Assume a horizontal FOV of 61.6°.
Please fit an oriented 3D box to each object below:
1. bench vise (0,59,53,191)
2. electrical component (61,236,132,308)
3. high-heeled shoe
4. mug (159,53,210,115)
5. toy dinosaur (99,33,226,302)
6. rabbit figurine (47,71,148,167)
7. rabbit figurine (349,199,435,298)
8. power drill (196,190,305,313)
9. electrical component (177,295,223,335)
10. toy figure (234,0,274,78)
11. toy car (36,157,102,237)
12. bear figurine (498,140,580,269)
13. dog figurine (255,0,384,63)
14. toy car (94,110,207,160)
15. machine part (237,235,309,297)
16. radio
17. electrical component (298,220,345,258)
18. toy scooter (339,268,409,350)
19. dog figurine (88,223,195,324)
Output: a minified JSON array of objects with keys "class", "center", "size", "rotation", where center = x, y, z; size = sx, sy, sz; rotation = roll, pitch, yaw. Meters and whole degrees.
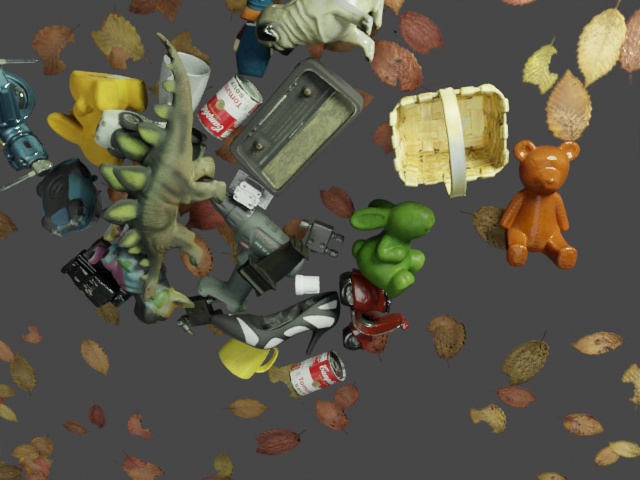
[{"class":"bench vise","center":[-0.561,-0.227,0.960],"size":[0.223,0.129,0.240],"rotation":[63,150,11]},{"class":"electrical component","center":[-0.440,0.072,1.102],"size":[0.058,0.115,0.134],"rotation":[-37,101,23]},{"class":"high-heeled shoe","center":[-0.082,0.142,1.069],"size":[0.249,0.086,0.145],"rotation":[19,95,-17]},{"class":"mug","center":[-0.247,-0.258,0.946],"size":[0.081,0.110,0.107],"rotation":[21,128,-5]},{"class":"toy dinosaur","center":[-0.268,-0.100,0.926],"size":[0.198,0.105,0.470],"rotation":[4,112,-38]},{"class":"rabbit figurine","center":[-0.408,-0.213,0.977],"size":[0.162,0.122,0.173],"rotation":[8,114,11]},{"class":"rabbit figurine","center":[0.139,-0.011,0.980],"size":[0.159,0.121,0.170],"rotation":[40,129,15]},{"class":"power drill","center":[-0.163,0.030,1.068],"size":[0.232,0.086,0.207],"rotation":[33,106,-8]},{"class":"electrical component","center":[-0.255,0.160,1.146],"size":[0.102,0.045,0.078],"rotation":[-4,112,10]},{"class":"toy figure","center":[-0.109,-0.355,0.906],"size":[0.058,0.064,0.154],"rotation":[27,114,40]},{"class":"toy car","center":[-0.476,-0.074,1.050],"size":[0.109,0.162,0.102],"rotation":[-29,150,12]},{"class":"bear figurine","center":[0.380,-0.064,0.915],"size":[0.120,0.132,0.195],"rotation":[5,119,4]},{"class":"dog figurine","center":[0.001,-0.377,0.851],"size":[0.191,0.172,0.121],"rotation":[12,158,11]},{"class":"toy car","center":[-0.296,-0.178,0.960],"size":[0.201,0.056,0.073],"rotation":[5,127,-43]},{"class":"machine part","center":[-0.085,0.046,1.009],"size":[0.139,0.039,0.084],"rotation":[-33,101,16]},{"class":"radio","center":[-0.044,-0.201,0.950],"size":[0.131,0.073,0.229],"rotation":[43,111,-10]},{"class":"electrical component","center":[-0.002,-0.003,1.053],"size":[0.094,0.021,0.063],"rotation":[22,114,-1]},{"class":"toy scooter","center":[0.108,0.138,1.068],"size":[0.135,0.075,0.183],"rotation":[-3,113,5]},{"class":"dog figurine","center":[-0.338,0.057,1.079],"size":[0.109,0.191,0.219],"rotation":[-7,138,41]}]
